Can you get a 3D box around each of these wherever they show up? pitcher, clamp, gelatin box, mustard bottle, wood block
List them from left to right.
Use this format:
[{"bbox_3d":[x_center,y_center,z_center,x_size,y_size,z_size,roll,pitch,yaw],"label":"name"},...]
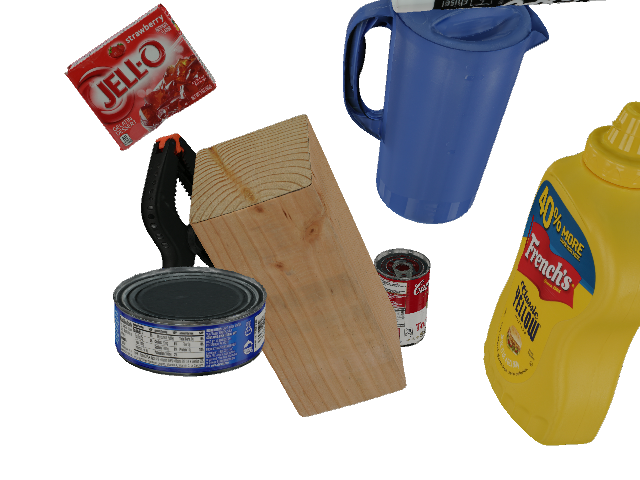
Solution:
[{"bbox_3d":[-0.135,-0.122,0.802,0.089,0.073,0.030,-33,20,5],"label":"gelatin box"},{"bbox_3d":[-0.114,0.003,1.017,0.036,0.210,0.164,-8,1,42],"label":"clamp"},{"bbox_3d":[-0.013,0.024,0.795,0.090,0.206,0.091,-18,37,11],"label":"wood block"},{"bbox_3d":[0.112,-0.136,1.065,0.144,0.243,0.149,-32,57,-32],"label":"pitcher"},{"bbox_3d":[0.141,0.013,0.570,0.058,0.192,0.096,1,37,-14],"label":"mustard bottle"}]

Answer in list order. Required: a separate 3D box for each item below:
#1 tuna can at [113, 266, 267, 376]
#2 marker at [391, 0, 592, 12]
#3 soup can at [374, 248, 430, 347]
[{"bbox_3d":[-0.073,0.045,0.603,0.086,0.034,0.086,2,18,-1],"label":"tuna can"},{"bbox_3d":[0.089,-0.104,0.429,0.121,0.020,0.020,-4,0,-4],"label":"marker"},{"bbox_3d":[0.097,0.071,1.303,0.068,0.102,0.068,0,30,0],"label":"soup can"}]
